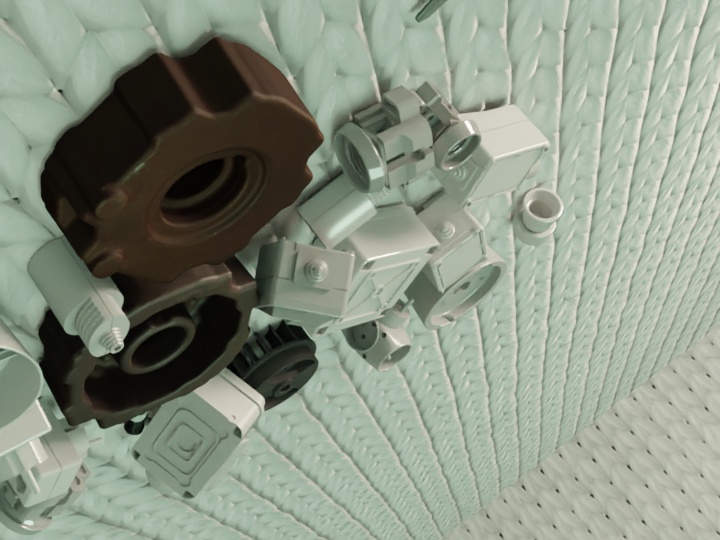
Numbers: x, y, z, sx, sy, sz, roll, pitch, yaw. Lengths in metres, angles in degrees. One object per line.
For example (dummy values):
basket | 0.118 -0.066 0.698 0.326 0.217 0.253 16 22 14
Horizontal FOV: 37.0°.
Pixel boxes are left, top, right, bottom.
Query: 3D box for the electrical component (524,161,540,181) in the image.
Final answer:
electrical component | 0.143 -0.099 1.034 0.065 0.044 0.044 -22 153 -47

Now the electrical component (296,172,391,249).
electrical component | -0.007 -0.057 0.873 0.081 0.043 0.043 -38 159 -3

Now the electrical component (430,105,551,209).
electrical component | 0.106 -0.101 0.939 0.096 0.061 0.061 -20 152 -39

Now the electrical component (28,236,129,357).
electrical component | -0.179 0.021 0.705 0.043 0.081 0.043 -32 158 -15

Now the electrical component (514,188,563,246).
electrical component | 0.197 -0.058 1.193 0.045 0.045 0.055 -30 158 -20

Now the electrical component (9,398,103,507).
electrical component | -0.244 0.140 0.862 0.077 0.065 0.047 -16 149 -44

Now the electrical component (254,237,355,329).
electrical component | -0.046 0.012 0.850 0.062 0.061 0.096 11 173 -16

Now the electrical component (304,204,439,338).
electrical component | 0.000 0.000 0.981 0.109 0.056 0.108 -14 148 -47

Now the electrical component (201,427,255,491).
electrical component | -0.143 0.184 1.134 0.076 0.047 0.083 -15 149 -45

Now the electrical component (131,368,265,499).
electrical component | -0.149 0.145 0.994 0.113 0.078 0.057 -52 180 30

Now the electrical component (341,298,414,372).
electrical component | 0.024 0.048 1.087 0.079 0.077 0.044 -49 156 24

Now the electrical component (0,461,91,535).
electrical component | -0.277 0.188 0.917 0.057 0.058 0.078 -47 158 14

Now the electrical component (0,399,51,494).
electrical component | -0.250 0.127 0.775 0.047 0.075 0.083 -27 -177 -28

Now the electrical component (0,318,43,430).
electrical component | -0.263 0.067 0.687 0.099 0.064 0.099 -33 158 -15

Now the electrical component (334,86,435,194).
electrical component | 0.017 -0.093 0.817 0.057 0.058 0.078 -29 137 -18

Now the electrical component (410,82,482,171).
electrical component | 0.064 -0.112 0.858 0.048 0.055 0.066 -43 158 12

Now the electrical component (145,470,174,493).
electrical component | -0.198 0.209 1.105 0.048 0.048 0.062 -27 163 -26

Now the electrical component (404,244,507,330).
electrical component | 0.094 0.005 1.134 0.108 0.060 0.108 -32 158 -15

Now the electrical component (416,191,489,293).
electrical component | 0.080 -0.031 1.039 0.062 0.061 0.096 -37 159 -4
